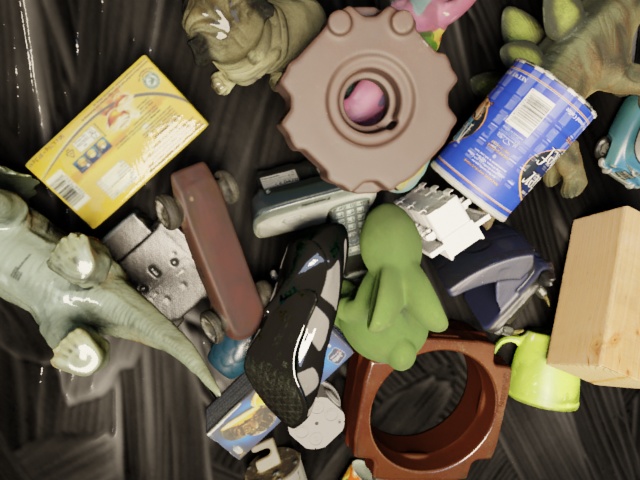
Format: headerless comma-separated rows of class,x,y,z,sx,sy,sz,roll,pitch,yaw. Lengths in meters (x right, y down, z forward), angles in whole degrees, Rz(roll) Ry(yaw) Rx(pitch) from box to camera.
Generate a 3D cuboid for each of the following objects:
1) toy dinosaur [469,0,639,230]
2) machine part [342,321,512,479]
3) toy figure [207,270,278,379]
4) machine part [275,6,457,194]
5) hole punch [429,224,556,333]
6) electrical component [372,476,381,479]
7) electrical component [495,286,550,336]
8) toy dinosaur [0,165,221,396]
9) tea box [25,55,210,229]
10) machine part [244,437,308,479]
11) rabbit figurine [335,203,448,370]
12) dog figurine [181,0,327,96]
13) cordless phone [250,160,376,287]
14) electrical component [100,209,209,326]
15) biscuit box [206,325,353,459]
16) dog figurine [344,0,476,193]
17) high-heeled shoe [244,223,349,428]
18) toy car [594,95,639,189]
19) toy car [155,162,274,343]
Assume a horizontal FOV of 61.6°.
toy dinosaur,0.311,-0.220,0.640,0.198,0.105,0.471,32,96,-16
machine part,0.136,0.208,0.715,0.201,0.087,0.201,5,100,-13
toy figure,-0.075,0.099,0.664,0.064,0.058,0.154,42,88,-23
machine part,0.045,-0.133,0.522,0.179,0.056,0.179,-1,101,-7
hole punch,0.207,0.033,0.669,0.092,0.142,0.115,37,105,-12
electrical component,0.110,0.313,0.744,0.094,0.063,0.021,2,106,-20
electrical component,0.259,0.080,0.730,0.102,0.045,0.078,-45,108,1
toy dinosaur,-0.268,0.023,0.525,0.405,0.192,0.131,40,88,-7
tea box,-0.214,-0.106,0.583,0.169,0.068,0.098,-41,107,-1
machine part,-0.041,0.370,0.722,0.079,0.079,0.243,-16,104,-7
rabbit figurine,0.069,0.049,0.596,0.121,0.159,0.170,-4,119,-5
dog figurine,-0.046,-0.207,0.529,0.172,0.191,0.121,-24,106,-7
cordless phone,-0.002,-0.002,0.651,0.147,0.089,0.184,-16,124,-7
electrical component,-0.189,0.031,0.626,0.115,0.058,0.134,-44,107,-1
biscuit box,-0.053,0.179,0.683,0.202,0.063,0.059,-44,109,1
dog figurine,0.103,-0.186,0.609,0.219,0.108,0.191,-45,106,-1
high-heeled shoe,-0.014,0.099,0.617,0.086,0.145,0.248,22,135,23
toy car,0.438,-0.144,0.685,0.109,0.103,0.161,30,94,-15
toy car,-0.112,0.016,0.586,0.089,0.053,0.202,-30,111,-30
